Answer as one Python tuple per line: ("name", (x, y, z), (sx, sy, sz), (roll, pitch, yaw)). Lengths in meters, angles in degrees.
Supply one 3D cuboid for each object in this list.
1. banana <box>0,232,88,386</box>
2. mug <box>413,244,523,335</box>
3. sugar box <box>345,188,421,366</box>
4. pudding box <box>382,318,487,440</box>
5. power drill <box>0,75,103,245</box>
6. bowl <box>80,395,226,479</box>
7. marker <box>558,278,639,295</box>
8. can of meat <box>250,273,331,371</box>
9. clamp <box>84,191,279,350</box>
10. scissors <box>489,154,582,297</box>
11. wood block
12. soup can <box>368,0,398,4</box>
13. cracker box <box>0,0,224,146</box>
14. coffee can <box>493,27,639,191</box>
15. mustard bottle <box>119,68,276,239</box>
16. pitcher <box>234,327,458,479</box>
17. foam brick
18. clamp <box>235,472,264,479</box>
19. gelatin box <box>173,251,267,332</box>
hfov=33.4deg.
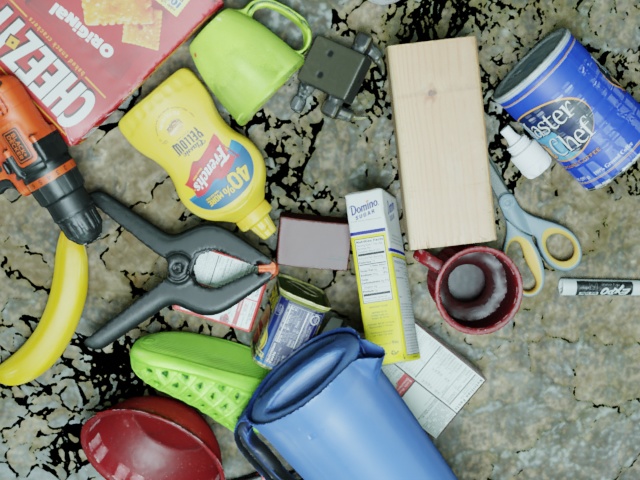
("banana", (-0.289, 0.081, 1.125), (0.069, 0.037, 0.198), (32, 94, -8))
("mug", (0.150, 0.042, 1.133), (0.117, 0.081, 0.093), (27, 94, -8))
("sugar box", (0.065, 0.040, 1.100), (0.048, 0.093, 0.176), (-12, 82, 13))
("pudding box", (0.111, 0.149, 1.166), (0.113, 0.039, 0.090), (39, 92, -10))
("power drill", (-0.327, -0.049, 1.067), (0.188, 0.057, 0.184), (-26, 101, 18))
("bowl", (-0.166, 0.213, 1.120), (0.162, 0.055, 0.162), (11, 133, 12))
("marker", (0.325, 0.052, 1.180), (0.121, 0.020, 0.020), (1, 97, -5))
("can of meat", (-0.033, 0.089, 1.115), (0.057, 0.102, 0.084), (22, 97, -8))
("clamp", (-0.149, 0.021, 1.102), (0.210, 0.036, 0.164), (-7, 87, 5))
("scissors", (0.224, -0.038, 1.158), (0.096, 0.016, 0.202), (-12, 97, 6))
("wood block", (0.124, -0.101, 1.105), (0.091, 0.090, 0.206), (-6, 98, 3))
("soup can", (0.071, -0.275, 1.075), (0.068, 0.102, 0.068), (-1, 97, -5))
("cracker box", (-0.228, -0.225, 1.073), (0.214, 0.072, 0.164), (-43, 99, 2))
("coffee can", (0.265, -0.135, 1.109), (0.140, 0.103, 0.103), (43, 92, -9))
("mustard bottle", (-0.113, -0.078, 1.108), (0.096, 0.058, 0.191), (-40, 99, 4))
("pitcher", (0.041, 0.218, 1.039), (0.145, 0.149, 0.242), (-43, 106, -20))
("foam brick", (-0.007, 0.001, 1.130), (0.078, 0.051, 0.053), (6, 97, -5))
("clamp", (-0.101, 0.333, 1.172), (0.171, 0.039, 0.120), (-45, 100, 2))
("gelatin box", (-0.104, 0.050, 1.140), (0.089, 0.030, 0.073), (18, 94, -6))
